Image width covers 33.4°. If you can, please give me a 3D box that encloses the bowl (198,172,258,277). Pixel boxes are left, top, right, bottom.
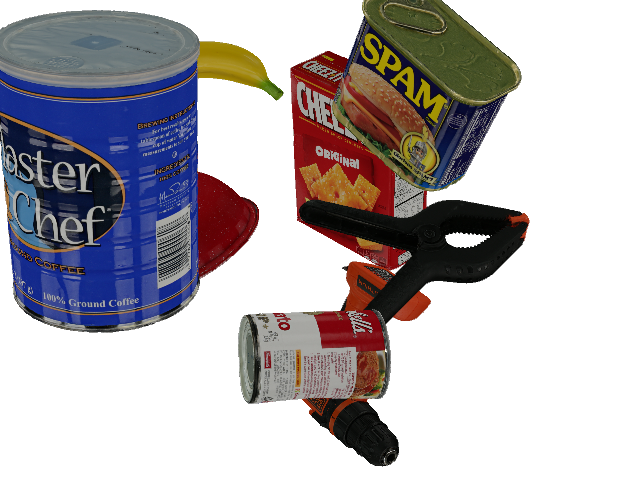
[{"bbox_3d":[-0.136,-0.015,0.907,0.162,0.055,0.162,-19,26,10],"label":"bowl"}]

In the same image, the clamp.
[{"bbox_3d":[0.097,0.014,0.979,0.210,0.164,0.036,-6,-42,-9],"label":"clamp"}]

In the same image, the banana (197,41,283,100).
[{"bbox_3d":[-0.133,-0.171,1.078,0.197,0.070,0.037,-8,-39,-29],"label":"banana"}]

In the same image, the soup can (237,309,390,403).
[{"bbox_3d":[-0.006,0.087,0.799,0.102,0.068,0.069,-1,0,-14],"label":"soup can"}]

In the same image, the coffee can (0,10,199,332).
[{"bbox_3d":[-0.114,-0.038,0.558,0.103,0.140,0.103,2,28,-1],"label":"coffee can"}]

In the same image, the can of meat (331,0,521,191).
[{"bbox_3d":[0.060,-0.091,0.652,0.057,0.102,0.084,-29,-25,-36],"label":"can of meat"}]

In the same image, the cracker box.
[{"bbox_3d":[0.043,-0.091,1.244,0.072,0.214,0.164,-30,44,-33],"label":"cracker box"}]

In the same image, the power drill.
[{"bbox_3d":[0.050,0.131,1.175,0.057,0.188,0.185,13,16,-41],"label":"power drill"}]
